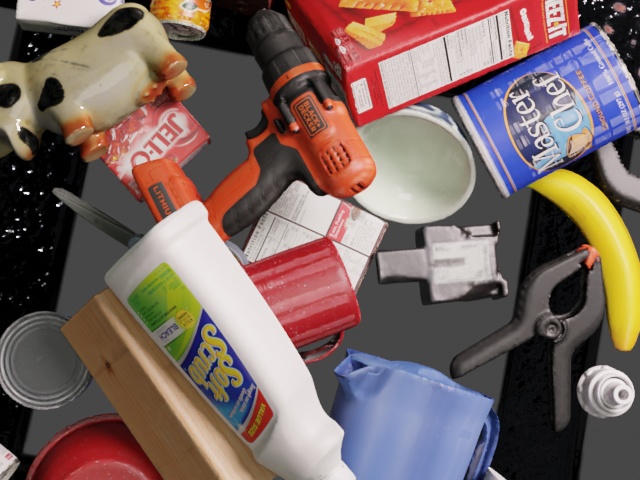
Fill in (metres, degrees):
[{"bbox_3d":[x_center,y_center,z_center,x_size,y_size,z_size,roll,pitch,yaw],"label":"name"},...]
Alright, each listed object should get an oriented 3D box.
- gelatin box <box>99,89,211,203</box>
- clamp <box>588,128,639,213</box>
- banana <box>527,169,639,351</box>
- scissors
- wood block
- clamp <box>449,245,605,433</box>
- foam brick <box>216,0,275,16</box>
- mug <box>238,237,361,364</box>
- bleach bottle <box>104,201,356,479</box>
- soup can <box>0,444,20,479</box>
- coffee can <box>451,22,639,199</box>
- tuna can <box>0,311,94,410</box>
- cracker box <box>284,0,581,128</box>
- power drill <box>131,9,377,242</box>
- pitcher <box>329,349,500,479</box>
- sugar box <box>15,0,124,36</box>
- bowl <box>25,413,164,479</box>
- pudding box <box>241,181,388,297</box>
[{"bbox_3d":[-0.155,-0.090,0.970,0.089,0.030,0.073,-42,89,-6],"label":"gelatin box"},{"bbox_3d":[0.333,-0.057,0.998,0.164,0.036,0.210,-40,86,-6],"label":"clamp"},{"bbox_3d":[0.254,0.006,0.990,0.070,0.037,0.198,-34,85,19],"label":"banana"},{"bbox_3d":[-0.144,-0.003,0.956,0.202,0.016,0.096,47,110,1],"label":"scissors"},{"bbox_3d":[-0.116,0.126,0.909,0.090,0.091,0.206,-34,88,-40],"label":"wood block"},{"bbox_3d":[0.212,0.088,0.967,0.120,0.039,0.171,36,97,-11],"label":"clamp"},{"bbox_3d":[-0.064,-0.239,0.967,0.053,0.078,0.051,15,85,-1],"label":"foam brick"},{"bbox_3d":[-0.013,0.057,0.910,0.081,0.093,0.117,-20,121,-5],"label":"mug"},{"bbox_3d":[-0.056,0.096,0.836,0.251,0.103,0.068,51,40,0],"label":"bleach bottle"},{"bbox_3d":[-0.319,0.185,0.916,0.102,0.068,0.068,39,83,-1],"label":"soup can"},{"bbox_3d":[0.201,-0.113,0.945,0.140,0.102,0.103,-28,87,9],"label":"coffee can"},{"bbox_3d":[-0.241,0.106,0.945,0.086,0.034,0.086,0,85,-4],"label":"tuna can"},{"bbox_3d":[0.092,-0.207,0.936,0.213,0.072,0.164,-24,45,-5],"label":"cracker box"},{"bbox_3d":[-0.065,-0.080,0.900,0.188,0.057,0.184,-34,68,15],"label":"power drill"},{"bbox_3d":[0.059,0.226,0.917,0.149,0.145,0.243,18,88,10],"label":"pitcher"},{"bbox_3d":[-0.220,-0.277,0.975,0.093,0.048,0.176,5,83,-5],"label":"sugar box"},{"bbox_3d":[-0.183,0.234,0.928,0.162,0.055,0.162,0,86,-4],"label":"bowl"},{"bbox_3d":[-0.006,0.001,0.969,0.113,0.039,0.090,25,86,1],"label":"pudding box"}]
